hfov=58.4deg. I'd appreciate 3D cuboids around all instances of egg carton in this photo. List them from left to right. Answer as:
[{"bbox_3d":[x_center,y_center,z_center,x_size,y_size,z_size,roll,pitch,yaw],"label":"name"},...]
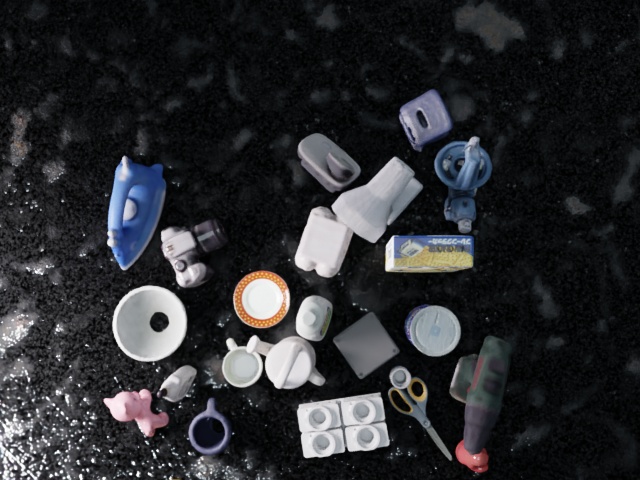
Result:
[{"bbox_3d":[0.012,0.005,1.296,0.107,0.069,0.150,18,86,4],"label":"egg carton"}]

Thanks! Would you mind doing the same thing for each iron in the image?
[{"bbox_3d":[-0.435,-0.062,1.286,0.118,0.141,0.258,10,85,4],"label":"iron"}]

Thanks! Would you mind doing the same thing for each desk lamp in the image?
[{"bbox_3d":[0.128,-0.092,1.227,0.118,0.213,0.203,42,88,6],"label":"desk lamp"}]

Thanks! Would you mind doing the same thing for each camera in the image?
[{"bbox_3d":[-0.275,0.019,1.292,0.137,0.101,0.143,-25,84,0],"label":"camera"}]

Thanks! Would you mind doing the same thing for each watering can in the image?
[{"bbox_3d":[-0.072,0.261,1.213,0.172,0.194,0.101,6,85,3],"label":"watering can"}]

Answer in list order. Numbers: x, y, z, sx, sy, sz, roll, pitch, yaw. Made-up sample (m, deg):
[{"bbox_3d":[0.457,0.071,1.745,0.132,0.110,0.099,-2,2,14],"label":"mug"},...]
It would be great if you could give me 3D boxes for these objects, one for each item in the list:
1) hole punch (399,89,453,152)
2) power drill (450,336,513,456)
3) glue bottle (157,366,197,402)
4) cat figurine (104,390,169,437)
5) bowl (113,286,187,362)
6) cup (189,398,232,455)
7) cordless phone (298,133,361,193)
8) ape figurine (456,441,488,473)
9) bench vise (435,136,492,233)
[{"bbox_3d":[0.239,-0.271,1.300,0.101,0.091,0.108,-24,84,0],"label":"hole punch"},{"bbox_3d":[0.329,0.310,1.183,0.075,0.208,0.230,17,86,5],"label":"power drill"},{"bbox_3d":[-0.315,0.316,1.230,0.037,0.173,0.078,28,87,5],"label":"glue bottle"},{"bbox_3d":[-0.405,0.380,1.256,0.067,0.118,0.128,-42,84,-1],"label":"cat figurine"},{"bbox_3d":[-0.373,0.187,1.294,0.167,0.075,0.167,0,85,3],"label":"bowl"},{"bbox_3d":[-0.231,0.400,1.258,0.091,0.095,0.118,0,85,3],"label":"cup"},{"bbox_3d":[0.017,-0.183,1.255,0.147,0.185,0.094,39,88,6],"label":"cordless phone"},{"bbox_3d":[0.334,0.462,1.227,0.076,0.092,0.078,7,85,4],"label":"ape figurine"},{"bbox_3d":[0.321,-0.128,1.218,0.121,0.220,0.207,-19,84,1],"label":"bench vise"}]
